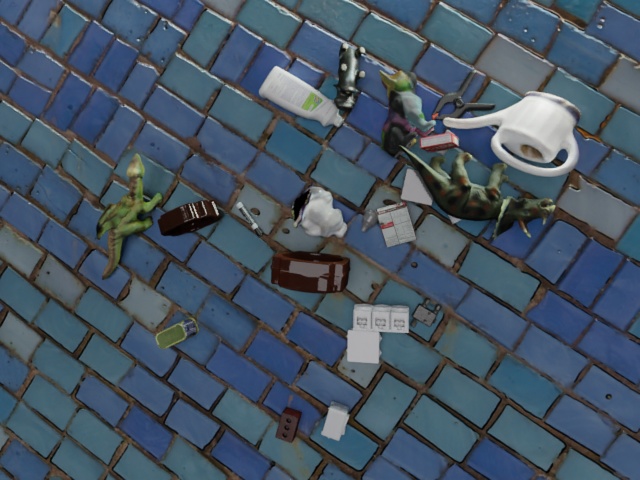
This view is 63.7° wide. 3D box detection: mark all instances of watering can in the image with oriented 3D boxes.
[{"bbox_3d":[0.520,-0.301,1.350,0.351,0.102,0.226,34,76,22],"label":"watering can"}]

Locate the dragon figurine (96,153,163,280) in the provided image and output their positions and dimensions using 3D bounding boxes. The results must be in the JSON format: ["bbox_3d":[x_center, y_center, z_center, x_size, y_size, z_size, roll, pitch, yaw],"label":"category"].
[{"bbox_3d":[-0.589,-0.054,1.495,0.122,0.243,0.410,23,92,4],"label":"dragon figurine"}]

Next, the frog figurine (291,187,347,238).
[{"bbox_3d":[0.004,-0.074,1.474,0.158,0.123,0.138,19,84,-27],"label":"frog figurine"}]
